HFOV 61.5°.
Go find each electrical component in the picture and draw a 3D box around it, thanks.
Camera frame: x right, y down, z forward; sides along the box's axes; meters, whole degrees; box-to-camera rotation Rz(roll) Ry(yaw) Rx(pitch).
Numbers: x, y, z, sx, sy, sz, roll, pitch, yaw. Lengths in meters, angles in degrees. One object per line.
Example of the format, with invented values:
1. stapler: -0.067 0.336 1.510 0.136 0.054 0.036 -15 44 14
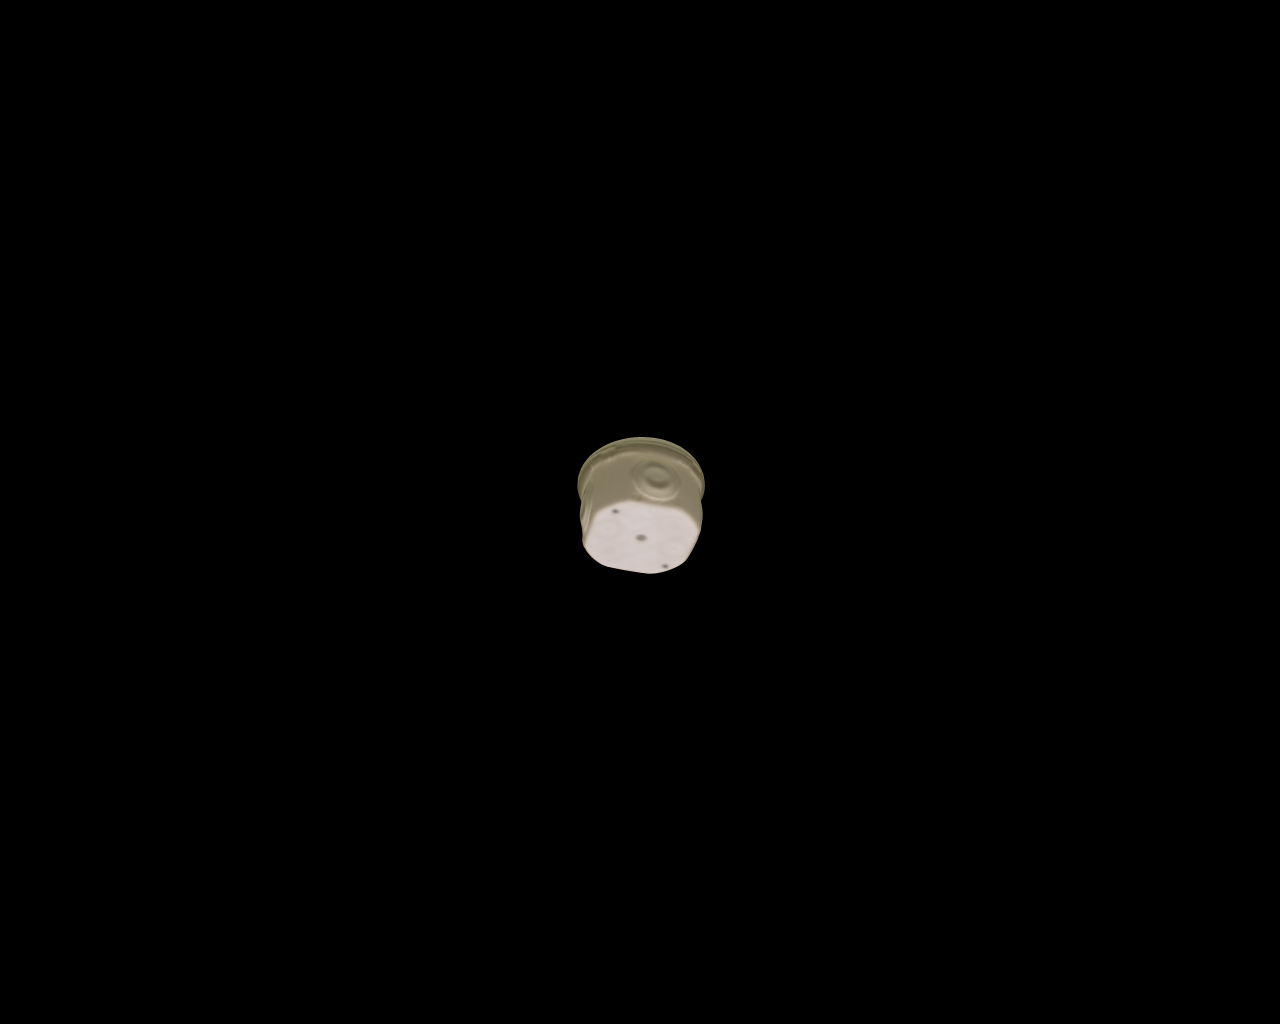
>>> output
1. electrical component: 0.001 -0.003 0.650 0.080 0.051 0.080 0 -42 0
